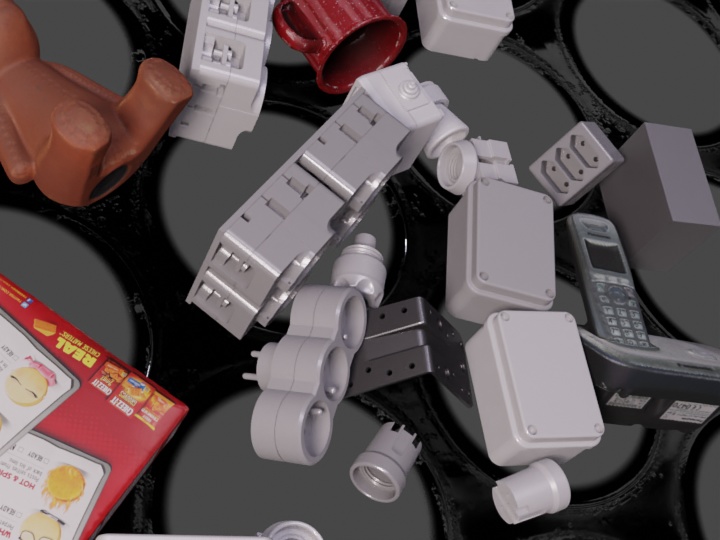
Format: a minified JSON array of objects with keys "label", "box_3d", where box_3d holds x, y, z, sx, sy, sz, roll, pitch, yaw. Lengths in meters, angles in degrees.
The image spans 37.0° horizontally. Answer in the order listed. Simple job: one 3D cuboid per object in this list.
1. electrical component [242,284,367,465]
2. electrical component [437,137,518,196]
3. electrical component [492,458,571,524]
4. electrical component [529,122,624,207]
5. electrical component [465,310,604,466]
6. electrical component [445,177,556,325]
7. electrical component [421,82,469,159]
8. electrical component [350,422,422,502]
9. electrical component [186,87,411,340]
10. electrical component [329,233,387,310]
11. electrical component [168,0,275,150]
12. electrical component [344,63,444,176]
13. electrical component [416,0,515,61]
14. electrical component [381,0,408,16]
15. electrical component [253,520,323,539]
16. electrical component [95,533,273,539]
[{"label":"electrical component","box_3d":[-0.051,0.072,0.782,0.074,0.052,0.138,3,57,25]},{"label":"electrical component","box_3d":[0.102,-0.088,0.948,0.055,0.048,0.066,5,59,-29]},{"label":"electrical component","box_3d":[0.128,0.168,0.809,0.046,0.040,0.040,-15,68,-24]},{"label":"electrical component","box_3d":[0.205,-0.098,0.990,0.047,0.066,0.077,54,27,13]},{"label":"electrical component","box_3d":[0.137,0.092,0.847,0.078,0.057,0.113,2,60,-22]},{"label":"electrical component","box_3d":[0.119,-0.014,0.902,0.078,0.057,0.113,14,56,-15]},{"label":"electrical component","box_3d":[0.064,-0.134,0.958,0.045,0.045,0.055,-23,72,-32]},{"label":"electrical component","box_3d":[0.020,0.138,0.781,0.040,0.040,0.046,37,48,1]},{"label":"electrical component","box_3d":[-0.042,-0.041,0.820,0.060,0.105,0.186,39,54,2]},{"label":"electrical component","box_3d":[0.000,0.000,0.852,0.043,0.043,0.062,19,54,-12]},{"label":"electrical component","box_3d":[-0.110,-0.187,0.888,0.062,0.089,0.150,13,57,-16]},{"label":"electrical component","box_3d":[0.020,-0.125,0.902,0.061,0.096,0.061,-24,72,-32]},{"label":"electrical component","box_3d":[0.100,-0.268,1.047,0.078,0.057,0.113,6,59,-20]},{"label":"electrical component","box_3d":[-0.004,-0.278,1.014,0.076,0.047,0.083,-7,65,-26]},{"label":"electrical component","box_3d":[-0.050,0.193,0.707,0.048,0.055,0.066,16,56,-14]},{"label":"electrical component","box_3d":[-0.113,0.198,0.644,0.109,0.108,0.056,6,62,-20]}]
